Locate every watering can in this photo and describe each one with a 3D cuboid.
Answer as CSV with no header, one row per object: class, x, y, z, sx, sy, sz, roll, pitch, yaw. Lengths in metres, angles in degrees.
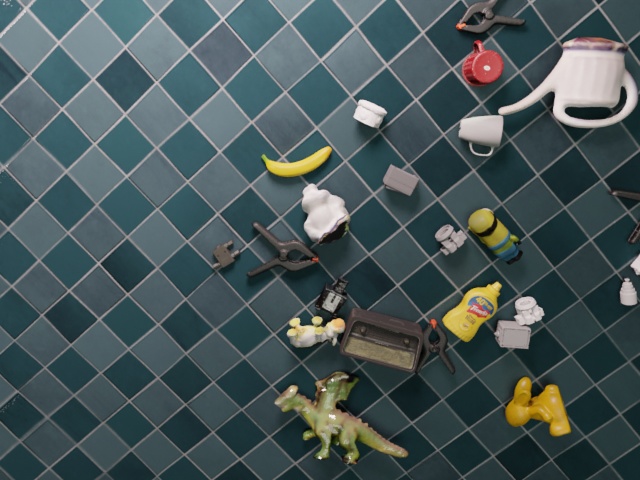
watering can,0.644,-0.404,1.318,0.348,0.105,0.222,4,102,1

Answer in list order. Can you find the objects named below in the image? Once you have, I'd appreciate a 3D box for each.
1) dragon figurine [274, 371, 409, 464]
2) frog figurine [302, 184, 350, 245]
dragon figurine,0.067,0.521,1.545,0.410,0.123,0.242,4,95,0
frog figurine,0.004,-0.072,1.431,0.136,0.122,0.162,-50,61,20
